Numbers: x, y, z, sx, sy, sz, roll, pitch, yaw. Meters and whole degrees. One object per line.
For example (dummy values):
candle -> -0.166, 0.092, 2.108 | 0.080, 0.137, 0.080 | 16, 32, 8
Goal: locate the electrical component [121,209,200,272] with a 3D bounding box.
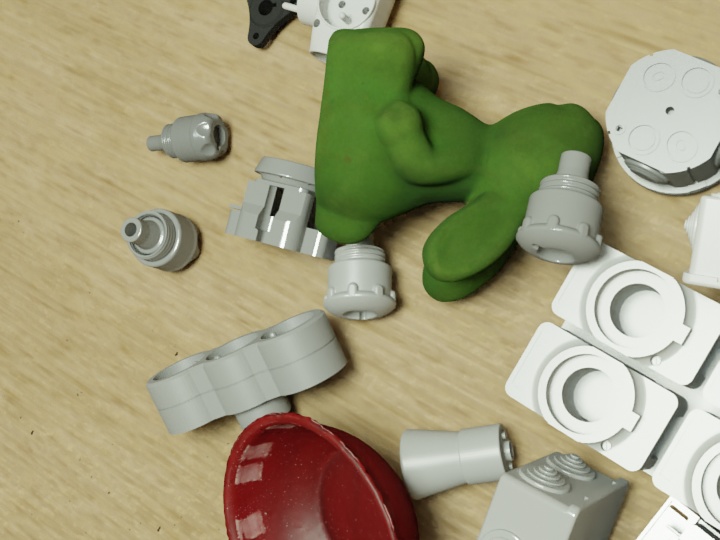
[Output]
electrical component -> -0.146, -0.023, 0.768 | 0.043, 0.062, 0.043 | -4, 80, 23

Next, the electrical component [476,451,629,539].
electrical component -> 0.103, 0.155, 0.608 | 0.048, 0.100, 0.099 | 24, 103, 29

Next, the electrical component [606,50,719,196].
electrical component -> 0.187, -0.087, 0.638 | 0.080, 0.051, 0.080 | -4, 80, 23

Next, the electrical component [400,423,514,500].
electrical component -> 0.062, 0.116, 0.666 | 0.065, 0.044, 0.044 | -11, 77, 17

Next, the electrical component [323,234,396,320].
electrical component -> 0.000, 0.000, 0.711 | 0.048, 0.048, 0.062 | -7, 71, 23

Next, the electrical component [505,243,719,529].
electrical component -> 0.189, 0.072, 0.606 | 0.186, 0.060, 0.105 | 31, 94, 25

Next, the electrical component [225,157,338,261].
electrical component -> -0.049, -0.043, 0.732 | 0.078, 0.058, 0.057 | 15, 90, 25

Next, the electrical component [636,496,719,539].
electrical component -> 0.166, 0.197, 0.592 | 0.079, 0.063, 0.121 | 39, 95, 24

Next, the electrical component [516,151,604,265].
electrical component -> 0.117, -0.037, 0.610 | 0.048, 0.048, 0.062 | 7, 72, 25

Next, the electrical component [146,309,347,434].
electrical component -> -0.070, 0.084, 0.725 | 0.138, 0.052, 0.073 | -21, 99, 20

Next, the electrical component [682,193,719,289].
electrical component -> 0.229, -0.013, 0.582 | 0.100, 0.100, 0.048 | 10, 98, 25

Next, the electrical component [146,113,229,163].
electrical component -> -0.129, -0.095, 0.788 | 0.061, 0.035, 0.035 | -3, 80, 26

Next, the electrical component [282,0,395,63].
electrical component -> -0.017, -0.184, 0.747 | 0.079, 0.044, 0.077 | 20, 90, 22
